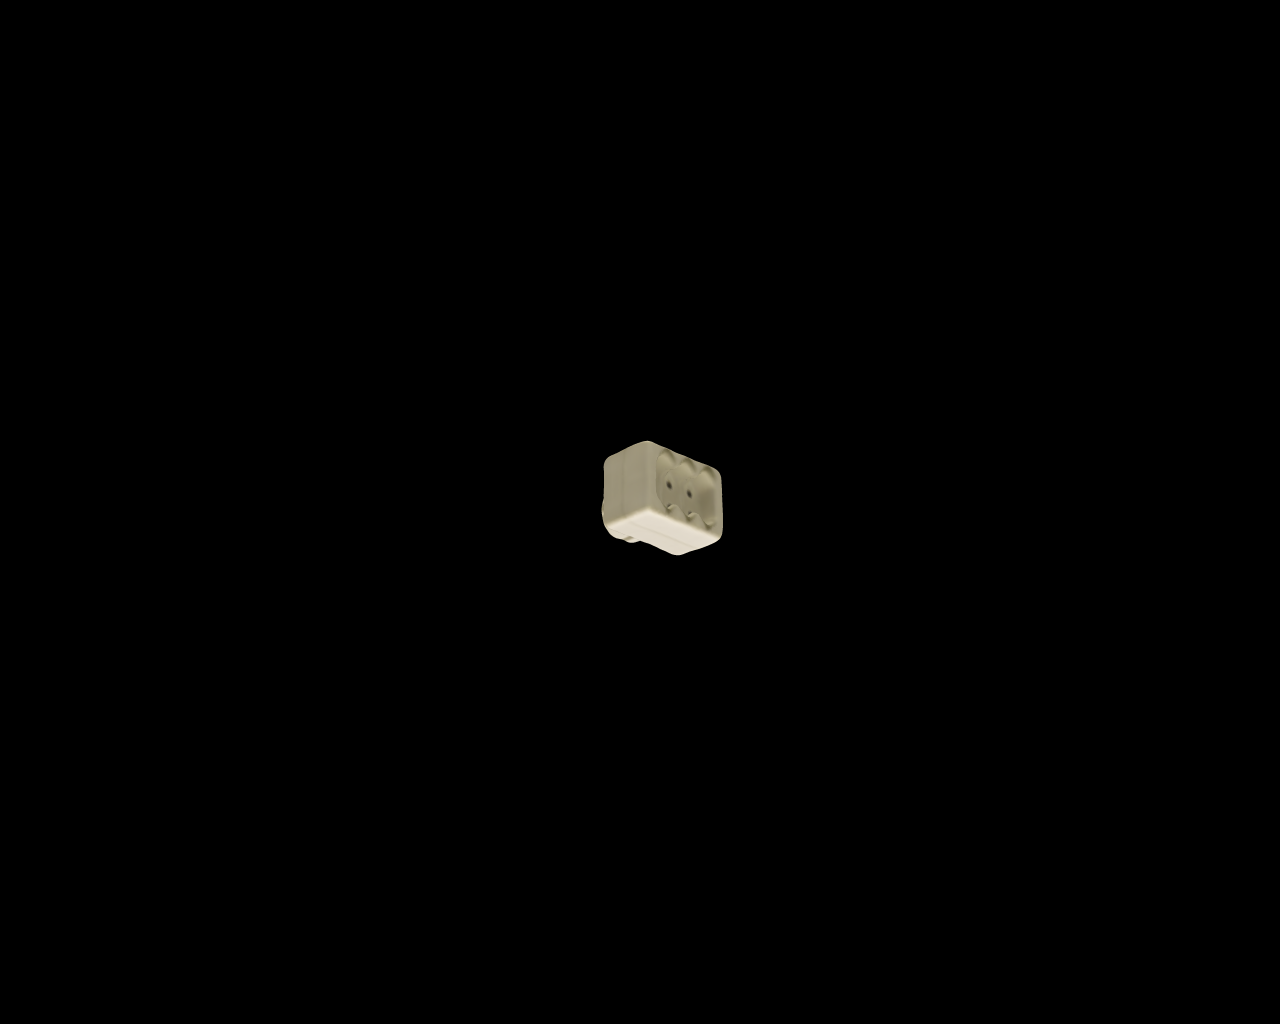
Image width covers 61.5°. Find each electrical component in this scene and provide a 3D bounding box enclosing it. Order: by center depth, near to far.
[{"bbox_3d":[0.001,-0.003,0.650,0.076,0.047,0.066,-21,-31,40],"label":"electrical component"}]
